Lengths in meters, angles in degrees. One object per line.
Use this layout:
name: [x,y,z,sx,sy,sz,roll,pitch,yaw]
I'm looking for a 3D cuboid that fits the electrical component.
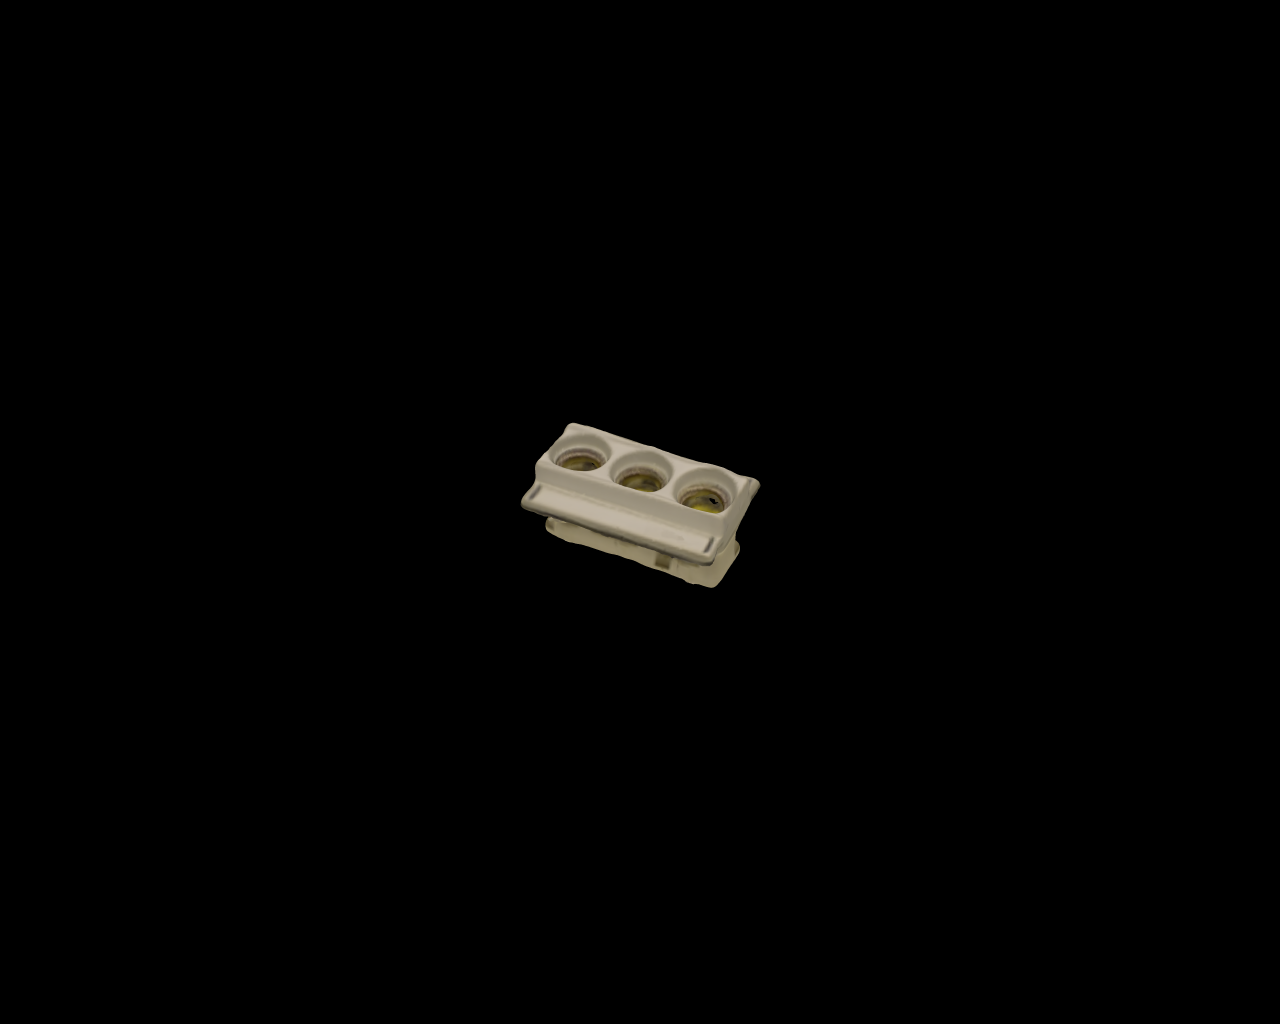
electrical component: [0.001,-0.003,0.650,0.121,0.063,0.079,18,44,19]
